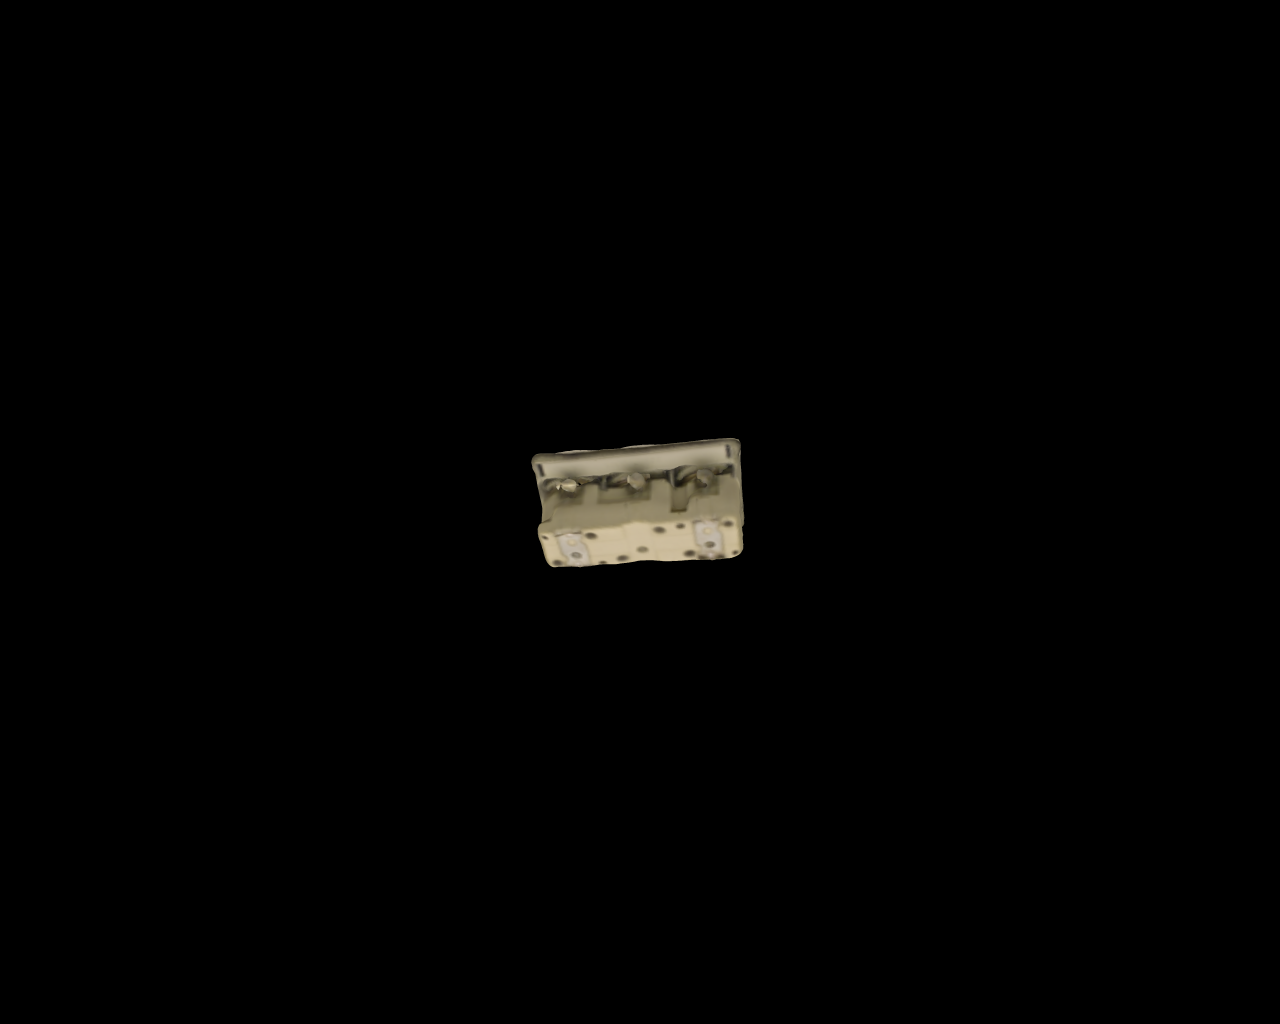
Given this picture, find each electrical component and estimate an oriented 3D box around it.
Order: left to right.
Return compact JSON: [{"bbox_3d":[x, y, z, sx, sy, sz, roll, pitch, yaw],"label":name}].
[{"bbox_3d":[0.001,-0.003,0.650,0.121,0.063,0.078,-4,-39,5],"label":"electrical component"}]
